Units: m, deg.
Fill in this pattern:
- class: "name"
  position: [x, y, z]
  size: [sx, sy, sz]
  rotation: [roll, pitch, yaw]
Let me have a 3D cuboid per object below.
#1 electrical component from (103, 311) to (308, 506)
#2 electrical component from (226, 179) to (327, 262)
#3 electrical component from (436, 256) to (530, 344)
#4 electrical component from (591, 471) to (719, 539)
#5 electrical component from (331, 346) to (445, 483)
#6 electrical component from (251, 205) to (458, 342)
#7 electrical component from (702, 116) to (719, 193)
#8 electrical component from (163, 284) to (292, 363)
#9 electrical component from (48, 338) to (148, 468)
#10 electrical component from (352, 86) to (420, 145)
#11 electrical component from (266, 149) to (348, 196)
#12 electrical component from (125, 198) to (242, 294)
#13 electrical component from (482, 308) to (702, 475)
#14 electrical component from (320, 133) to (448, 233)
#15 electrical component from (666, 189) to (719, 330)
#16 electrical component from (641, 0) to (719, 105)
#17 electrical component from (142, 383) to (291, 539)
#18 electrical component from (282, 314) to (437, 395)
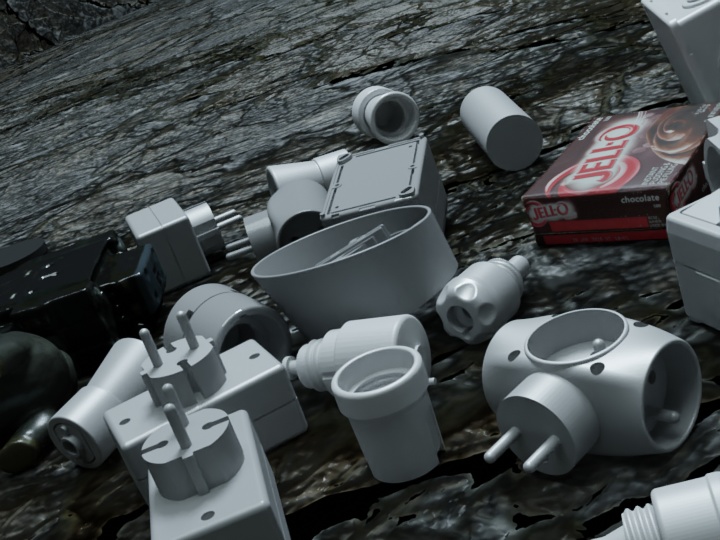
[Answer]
- class: "electrical component"
  position: [-0.080, 0.056, 0.511]
  size: [0.083, 0.075, 0.047]
  rotation: [-26, 22, -17]
- class: "electrical component"
  position: [-0.053, -0.025, 0.727]
  size: [0.079, 0.043, 0.077]
  rotation: [-20, 21, 0]
- class: "electrical component"
  position: [0.068, 0.011, 0.551]
  size: [0.035, 0.035, 0.061]
  rotation: [1, 27, 41]
- class: "electrical component"
  position: [0.099, 0.086, 0.343]
  size: [0.061, 0.035, 0.035]
  rotation: [-17, 21, 14]
- class: "electrical component"
  position: [0.014, 0.062, 0.458]
  size: [0.040, 0.046, 0.040]
  rotation: [-17, 22, 7]
- class: "electrical component"
  position: [0.000, 0.000, 0.576]
  size: [0.099, 0.064, 0.099]
  rotation: [-33, 9, 6]
- class: "electrical component"
  position: [0.213, -0.050, 0.550]
  size: [0.056, 0.050, 0.089]
  rotation: [-16, 22, 6]
- class: "electrical component"
  position: [-0.070, 0.039, 0.576]
  size: [0.055, 0.055, 0.047]
  rotation: [-32, 29, -29]
- class: "electrical component"
  position: [-0.132, 0.072, 0.567]
  size: [0.044, 0.044, 0.065]
  rotation: [-3, 31, 35]
- class: "electrical component"
  position: [0.021, -0.133, 0.922]
  size: [0.045, 0.045, 0.055]
  rotation: [-24, 21, -11]
- class: "electrical component"
  position: [-0.034, -0.067, 0.817]
  size: [0.065, 0.044, 0.044]
  rotation: [-19, 21, -12]
- class: "electrical component"
  position: [-0.123, -0.026, 0.783]
  size: [0.077, 0.047, 0.066]
  rotation: [-24, 22, -12]
- class: "electrical component"
  position: [0.080, 0.053, 0.424]
  size: [0.077, 0.044, 0.079]
  rotation: [5, 33, 47]
- class: "electrical component"
  position: [0.017, -0.031, 0.668]
  size: [0.062, 0.061, 0.096]
  rotation: [-13, 30, 16]
- class: "electrical component"
  position: [0.193, -0.015, 0.470]
  size: [0.096, 0.061, 0.062]
  rotation: [-24, 22, -13]
- class: "electrical component"
  position: [0.229, -0.141, 0.692]
  size: [0.048, 0.099, 0.099]
  rotation: [-28, 19, 14]
- class: "electrical component"
  position: [-0.064, 0.082, 0.436]
  size: [0.047, 0.075, 0.083]
  rotation: [-21, 22, -5]
- class: "electrical component"
  position: [-0.002, 0.044, 0.521]
  size: [0.078, 0.040, 0.040]
  rotation: [-8, 24, 28]
